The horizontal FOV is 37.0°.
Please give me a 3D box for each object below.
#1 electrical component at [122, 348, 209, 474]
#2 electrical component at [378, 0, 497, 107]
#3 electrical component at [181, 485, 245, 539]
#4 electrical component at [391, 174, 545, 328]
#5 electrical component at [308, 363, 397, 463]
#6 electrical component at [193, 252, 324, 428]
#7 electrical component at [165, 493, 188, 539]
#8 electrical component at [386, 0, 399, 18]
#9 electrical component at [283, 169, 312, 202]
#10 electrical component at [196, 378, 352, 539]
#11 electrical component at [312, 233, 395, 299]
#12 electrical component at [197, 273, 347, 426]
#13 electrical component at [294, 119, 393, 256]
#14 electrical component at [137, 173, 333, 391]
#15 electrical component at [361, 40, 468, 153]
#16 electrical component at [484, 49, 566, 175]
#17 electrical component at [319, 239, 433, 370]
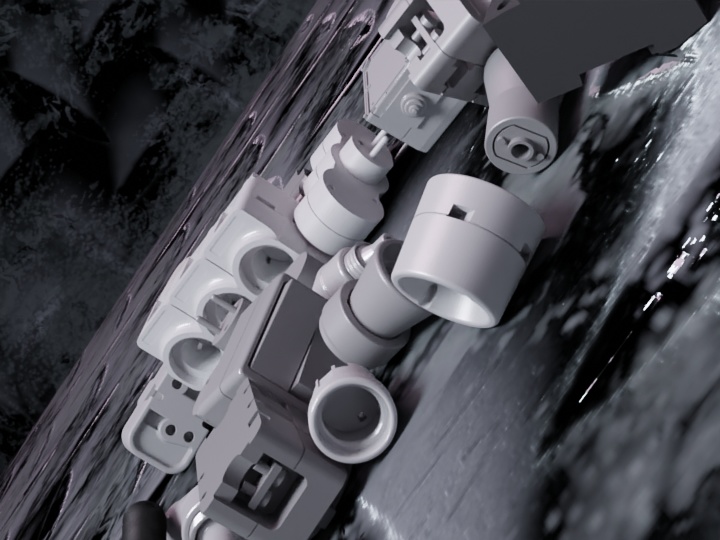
[{"bbox_3d":[-0.148,0.112,0.867,0.095,0.054,0.059,-60,14,-13],"label":"electrical component"},{"bbox_3d":[0.065,-0.127,0.577,0.055,0.089,0.050,-48,57,31],"label":"electrical component"},{"bbox_3d":[-0.072,0.137,0.565,0.043,0.043,0.062,-56,15,5],"label":"electrical component"},{"bbox_3d":[0.045,-0.007,0.462,0.047,0.055,0.055,-64,15,-16],"label":"electrical component"},{"bbox_3d":[-0.005,0.065,0.504,0.040,0.040,0.046,-56,8,3],"label":"electrical component"},{"bbox_3d":[-0.074,0.044,0.720,0.138,0.074,0.052,-53,14,16],"label":"electrical component"},{"bbox_3d":[-0.090,0.144,0.632,0.061,0.035,0.035,-43,19,38],"label":"electrical component"},{"bbox_3d":[0.060,-0.223,0.916,0.080,0.051,0.080,-52,14,19],"label":"electrical component"},{"bbox_3d":[-0.039,-0.041,0.845,0.055,0.050,0.089,-54,14,12],"label":"electrical component"},{"bbox_3d":[-0.042,0.096,0.522,0.050,0.056,0.089,-56,13,1],"label":"electrical component"},{"bbox_3d":[0.000,0.000,0.647,0.061,0.035,0.035,-44,18,36],"label":"electrical component"},{"bbox_3d":[-0.039,0.049,0.611,0.061,0.062,0.096,-44,18,43],"label":"electrical component"},{"bbox_3d":[-0.001,-0.073,0.781,0.073,0.052,0.138,-50,15,28],"label":"electrical component"},{"bbox_3d":[-0.086,0.018,0.789,0.150,0.089,0.061,-49,15,30],"label":"electrical component"},{"bbox_3d":[0.043,-0.129,0.753,0.061,0.061,0.096,-51,24,30],"label":"electrical component"},{"bbox_3d":[0.081,-0.078,0.530,0.044,0.044,0.065,-45,22,40],"label":"electrical component"},{"bbox_3d":[0.011,0.018,0.542,0.055,0.045,0.045,-48,16,34],"label":"electrical component"}]
